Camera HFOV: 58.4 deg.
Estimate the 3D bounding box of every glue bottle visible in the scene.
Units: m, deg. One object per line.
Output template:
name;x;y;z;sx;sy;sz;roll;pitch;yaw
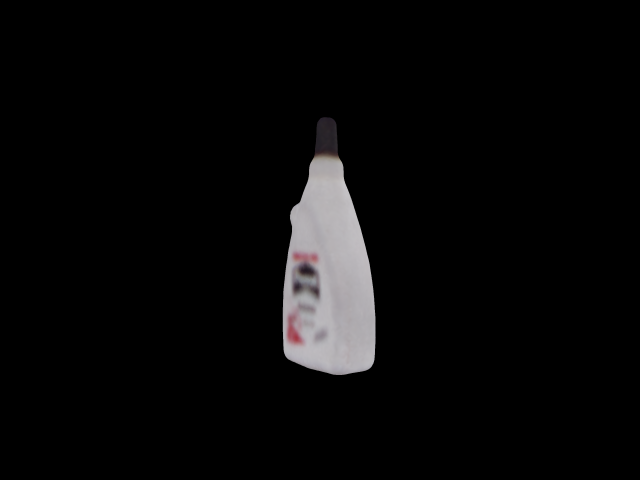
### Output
glue bottle;0.004;0.001;0.400;0.037;0.173;0.077;0;0;-37
